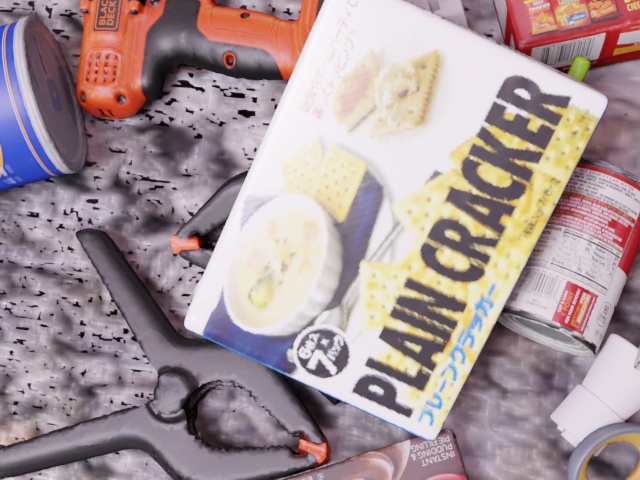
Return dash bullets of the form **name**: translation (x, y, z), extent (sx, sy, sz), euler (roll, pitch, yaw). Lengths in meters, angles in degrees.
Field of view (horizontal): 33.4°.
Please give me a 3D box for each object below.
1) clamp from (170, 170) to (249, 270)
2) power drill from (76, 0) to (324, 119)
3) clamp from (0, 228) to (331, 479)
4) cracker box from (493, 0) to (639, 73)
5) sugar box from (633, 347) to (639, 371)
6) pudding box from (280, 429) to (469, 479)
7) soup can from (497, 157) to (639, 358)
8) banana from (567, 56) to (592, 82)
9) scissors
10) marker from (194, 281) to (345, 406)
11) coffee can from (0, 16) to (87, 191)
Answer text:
- **clamp**: translation (-0.004, 0.001, 0.663), extent (0.172, 0.039, 0.120), euler (-15, 94, 15)
- **power drill**: translation (-0.066, -0.168, 0.711), extent (0.188, 0.057, 0.184), euler (3, 80, 11)
- **clamp**: translation (-0.097, 0.105, 0.656), extent (0.210, 0.036, 0.164), euler (25, 81, 12)
- **cracker box**: translation (0.180, -0.221, 0.684), extent (0.164, 0.072, 0.214), euler (-12, 74, 3)
- **sugar box**: translation (0.272, 0.060, 0.593), extent (0.176, 0.048, 0.093), euler (22, 64, 6)
- **pudding box**: translation (0.037, 0.169, 0.621), extent (0.113, 0.039, 0.090), euler (-18, 75, 2)
- **soup can**: translation (0.150, 0.010, 0.631), extent (0.068, 0.068, 0.102), euler (22, 81, 12)
- **banana**: translation (0.072, -0.068, 0.670), extent (0.198, 0.037, 0.069), euler (-6, 96, 14)
- **scissors**: translation (0.217, 0.101, 0.609), extent (0.096, 0.016, 0.201), euler (42, 84, -16)
- **marker**: translation (-0.028, 0.062, 0.667), extent (0.121, 0.020, 0.020), euler (37, 83, 14)
- **coffee can**: translation (-0.234, -0.076, 0.685), extent (0.140, 0.103, 0.103), euler (-14, 75, 4)
